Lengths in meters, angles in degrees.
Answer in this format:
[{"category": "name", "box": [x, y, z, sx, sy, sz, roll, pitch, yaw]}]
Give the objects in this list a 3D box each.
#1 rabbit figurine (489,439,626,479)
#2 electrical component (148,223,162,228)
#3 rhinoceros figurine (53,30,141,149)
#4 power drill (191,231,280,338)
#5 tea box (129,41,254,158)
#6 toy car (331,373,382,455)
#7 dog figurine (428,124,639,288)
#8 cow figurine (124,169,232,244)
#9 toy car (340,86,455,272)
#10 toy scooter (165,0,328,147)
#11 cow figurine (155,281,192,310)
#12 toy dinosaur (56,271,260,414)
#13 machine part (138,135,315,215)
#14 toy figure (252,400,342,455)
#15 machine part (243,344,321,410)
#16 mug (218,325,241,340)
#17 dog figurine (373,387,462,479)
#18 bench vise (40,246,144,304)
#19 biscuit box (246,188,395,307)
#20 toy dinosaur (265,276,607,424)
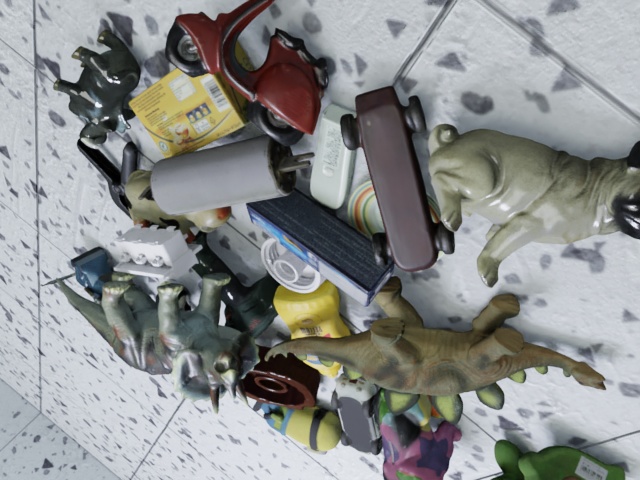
[{"category": "rabbit figurine", "box": [0.317, 0.362, 0.762, 0.159, 0.121, 0.170, 19, 150, 14]}, {"category": "electrical component", "box": [-0.278, -0.001, 0.959, 0.094, 0.021, 0.063, 17, 134, 24]}, {"category": "rhinoceros figurine", "box": [-0.310, -0.207, 0.769, 0.112, 0.073, 0.190, 39, 139, -14]}, {"category": "power drill", "box": [-0.172, 0.090, 0.914, 0.207, 0.086, 0.232, 49, 137, -7]}, {"category": "tea box", "box": [-0.152, -0.171, 0.676, 0.170, 0.068, 0.098, -10, 117, 43]}, {"category": "toy car", "box": [0.070, 0.313, 0.950, 0.074, 0.056, 0.201, 7, 131, 25]}, {"category": "dog figurine", "box": [0.213, -0.063, 0.490, 0.191, 0.121, 0.172, -28, 110, 33]}, {"category": "cow figurine", "box": [-0.216, -0.062, 0.815, 0.195, 0.085, 0.127, 16, 140, 27]}, {"category": "toy car", "box": [0.085, -0.062, 0.579, 0.089, 0.053, 0.202, -13, 105, 19]}, {"category": "toy scooter", "box": [-0.058, -0.196, 0.567, 0.184, 0.075, 0.135, 35, 99, -18]}, {"category": "cow figurine", "box": [-0.268, 0.125, 0.987, 0.167, 0.068, 0.098, -172, 67, -74]}, {"category": "toy dinosaur", "box": [-0.249, 0.147, 0.827, 0.405, 0.131, 0.192, 1, 98, 32]}, {"category": "machine part", "box": [-0.120, -0.079, 0.668, 0.243, 0.079, 0.079, -9, 121, 22]}, {"category": "toy figure", "box": [-0.042, 0.347, 1.046, 0.180, 0.082, 0.089, 28, 140, 18]}, {"category": "machine part", "box": [-0.083, 0.247, 0.974, 0.179, 0.056, 0.179, 13, 146, 9]}, {"category": "mug", "box": [-0.175, 0.191, 0.896, 0.107, 0.081, 0.109, -6, 102, 30]}, {"category": "dog figurine", "box": [0.125, 0.344, 0.811, 0.109, 0.219, 0.191, -16, 116, 40]}, {"category": "bench vise", "box": [-0.443, 0.142, 1.139, 0.224, 0.129, 0.240, 10, 124, 29]}, {"category": "biscuit box", "box": [-0.001, -0.002, 0.689, 0.203, 0.063, 0.059, 36, 161, 17]}, {"category": "toy dinosaur", "box": [0.116, 0.155, 0.719, 0.472, 0.105, 0.198, 6, 130, 25]}]
